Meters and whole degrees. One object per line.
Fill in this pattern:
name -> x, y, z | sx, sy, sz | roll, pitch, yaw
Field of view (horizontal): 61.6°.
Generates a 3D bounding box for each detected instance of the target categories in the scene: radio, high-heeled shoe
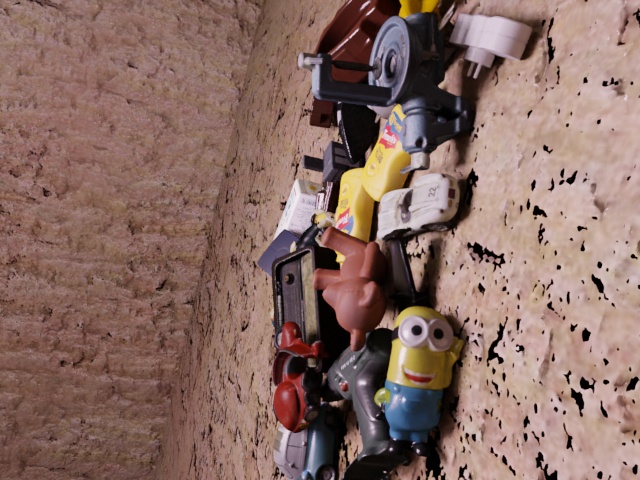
radio -> -0.023, 0.133, 1.006 | 0.131, 0.073, 0.229 | -18, 69, 44
high-heeled shoe -> 0.058, -0.247, 1.101 | 0.145, 0.086, 0.248 | 144, 140, -65

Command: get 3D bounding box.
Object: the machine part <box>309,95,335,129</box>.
machine part -> 0.016, -0.341, 1.242 | 0.179, 0.056, 0.179 | -156, 78, -90

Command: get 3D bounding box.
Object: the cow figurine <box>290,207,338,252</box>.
cow figurine -> -0.002, -0.005, 1.094 | 0.068, 0.098, 0.167 | -99, 27, -59

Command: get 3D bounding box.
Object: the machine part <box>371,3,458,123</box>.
machine part -> 0.148, -0.275, 0.867 | 0.243, 0.079, 0.079 | 129, 147, -51

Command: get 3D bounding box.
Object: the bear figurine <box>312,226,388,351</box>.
bear figurine -> 0.041, 0.072, 0.820 | 0.196, 0.132, 0.120 | -56, -19, -65

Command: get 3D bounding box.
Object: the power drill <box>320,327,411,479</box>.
power drill -> 0.063, 0.256, 0.805 | 0.207, 0.086, 0.232 | -89, 22, -48

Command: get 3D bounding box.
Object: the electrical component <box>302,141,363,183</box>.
electrical component -> 0.028, -0.155, 1.066 | 0.047, 0.119, 0.075 | 129, 150, -52

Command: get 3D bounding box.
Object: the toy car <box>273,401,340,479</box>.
toy car -> -0.028, 0.362, 0.943 | 0.109, 0.103, 0.161 | 161, 117, -67

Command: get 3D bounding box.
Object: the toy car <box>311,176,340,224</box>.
toy car -> 0.020, -0.103, 1.160 | 0.089, 0.053, 0.202 | -153, 77, -67

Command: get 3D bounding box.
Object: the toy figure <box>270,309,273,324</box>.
toy figure -> -0.087, 0.152, 1.300 | 0.064, 0.058, 0.154 | -1, -72, -64

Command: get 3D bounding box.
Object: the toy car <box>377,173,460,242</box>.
toy car -> 0.136, -0.044, 0.792 | 0.202, 0.056, 0.073 | 159, 121, -66

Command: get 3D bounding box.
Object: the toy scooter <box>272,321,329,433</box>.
toy scooter -> -0.029, 0.222, 0.884 | 0.135, 0.075, 0.184 | -26, 65, 55

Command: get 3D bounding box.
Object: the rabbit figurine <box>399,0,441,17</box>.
rabbit figurine -> 0.162, -0.402, 0.860 | 0.162, 0.122, 0.173 | -82, -13, -71

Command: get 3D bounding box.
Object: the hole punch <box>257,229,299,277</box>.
hole punch -> -0.068, 0.046, 1.201 | 0.142, 0.092, 0.116 | -49, 22, -6

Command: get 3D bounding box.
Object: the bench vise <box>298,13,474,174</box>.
bench vise -> 0.086, -0.205, 0.734 | 0.129, 0.241, 0.223 | -158, 71, -69

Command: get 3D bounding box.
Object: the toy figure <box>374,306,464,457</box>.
toy figure -> 0.118, 0.174, 0.681 | 0.089, 0.082, 0.180 | 179, 100, -68

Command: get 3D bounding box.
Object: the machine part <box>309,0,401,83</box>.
machine part -> 0.080, -0.390, 1.018 | 0.201, 0.087, 0.201 | -28, 37, 46

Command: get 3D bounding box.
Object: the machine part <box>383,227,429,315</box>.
machine part -> 0.120, 0.052, 0.760 | 0.084, 0.039, 0.138 | -163, 61, -75
